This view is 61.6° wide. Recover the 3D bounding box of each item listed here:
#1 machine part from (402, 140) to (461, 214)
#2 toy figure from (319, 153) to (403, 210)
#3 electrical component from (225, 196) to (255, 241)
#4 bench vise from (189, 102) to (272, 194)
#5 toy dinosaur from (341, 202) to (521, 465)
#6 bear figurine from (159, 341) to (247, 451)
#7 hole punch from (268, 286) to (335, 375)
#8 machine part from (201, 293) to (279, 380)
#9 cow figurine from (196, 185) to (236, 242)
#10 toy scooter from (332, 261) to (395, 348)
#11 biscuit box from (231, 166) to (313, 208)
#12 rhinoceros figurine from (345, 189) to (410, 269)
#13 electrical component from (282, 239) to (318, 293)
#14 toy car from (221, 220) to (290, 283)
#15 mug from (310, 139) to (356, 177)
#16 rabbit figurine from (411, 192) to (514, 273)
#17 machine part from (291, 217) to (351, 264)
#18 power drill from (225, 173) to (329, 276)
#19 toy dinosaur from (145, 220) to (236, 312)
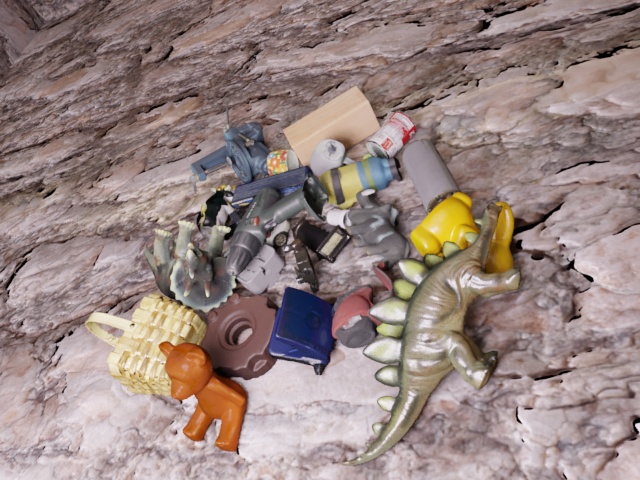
[{"bbox_3d":[0.225,-0.124,1.077,0.079,0.079,0.243,-24,45,11],"label":"machine part"},{"bbox_3d":[0.083,-0.133,1.158,0.180,0.089,0.082,-18,41,19],"label":"toy figure"},{"bbox_3d":[-0.173,-0.037,1.236,0.119,0.074,0.048,-38,46,-9],"label":"electrical component"},{"bbox_3d":[-0.235,-0.216,1.375,0.241,0.128,0.224,-30,62,-21],"label":"bench vise"},{"bbox_3d":[0.176,0.150,0.832,0.199,0.105,0.471,19,81,25],"label":"toy dinosaur"},{"bbox_3d":[-0.208,0.263,0.922,0.120,0.195,0.132,4,57,29],"label":"bear figurine"},{"bbox_3d":[-0.028,0.155,0.962,0.116,0.092,0.142,10,50,1],"label":"hole punch"},{"bbox_3d":[-0.151,0.187,1.052,0.179,0.056,0.179,-15,49,18],"label":"machine part"},{"bbox_3d":[-0.245,-0.081,1.299,0.068,0.098,0.167,-11,50,31],"label":"cow figurine"},{"bbox_3d":[0.096,0.106,0.963,0.184,0.075,0.135,-26,46,4],"label":"toy scooter"},{"bbox_3d":[-0.106,-0.111,1.269,0.203,0.059,0.063,-13,48,21],"label":"biscuit box"},{"bbox_3d":[0.111,-0.028,1.066,0.112,0.073,0.190,-32,45,5],"label":"rhinoceros figurine"},{"bbox_3d":[-0.038,0.050,1.072,0.045,0.102,0.078,-19,37,3],"label":"electrical component"},{"bbox_3d":[-0.150,0.019,1.189,0.202,0.056,0.074,-44,46,-10],"label":"toy car"},{"bbox_3d":[0.032,-0.180,1.207,0.109,0.107,0.081,27,83,-1],"label":"mug"},{"bbox_3d":[0.267,0.009,0.932,0.162,0.121,0.173,-41,64,-3],"label":"rabbit figurine"},{"bbox_3d":[-0.002,-0.003,1.138,0.139,0.039,0.084,24,77,39],"label":"machine part"},{"bbox_3d":[-0.086,-0.037,1.087,0.207,0.086,0.232,-30,29,31],"label":"power drill"},{"bbox_3d":[-0.303,0.068,1.184,0.405,0.131,0.192,-19,62,53],"label":"toy dinosaur"}]
